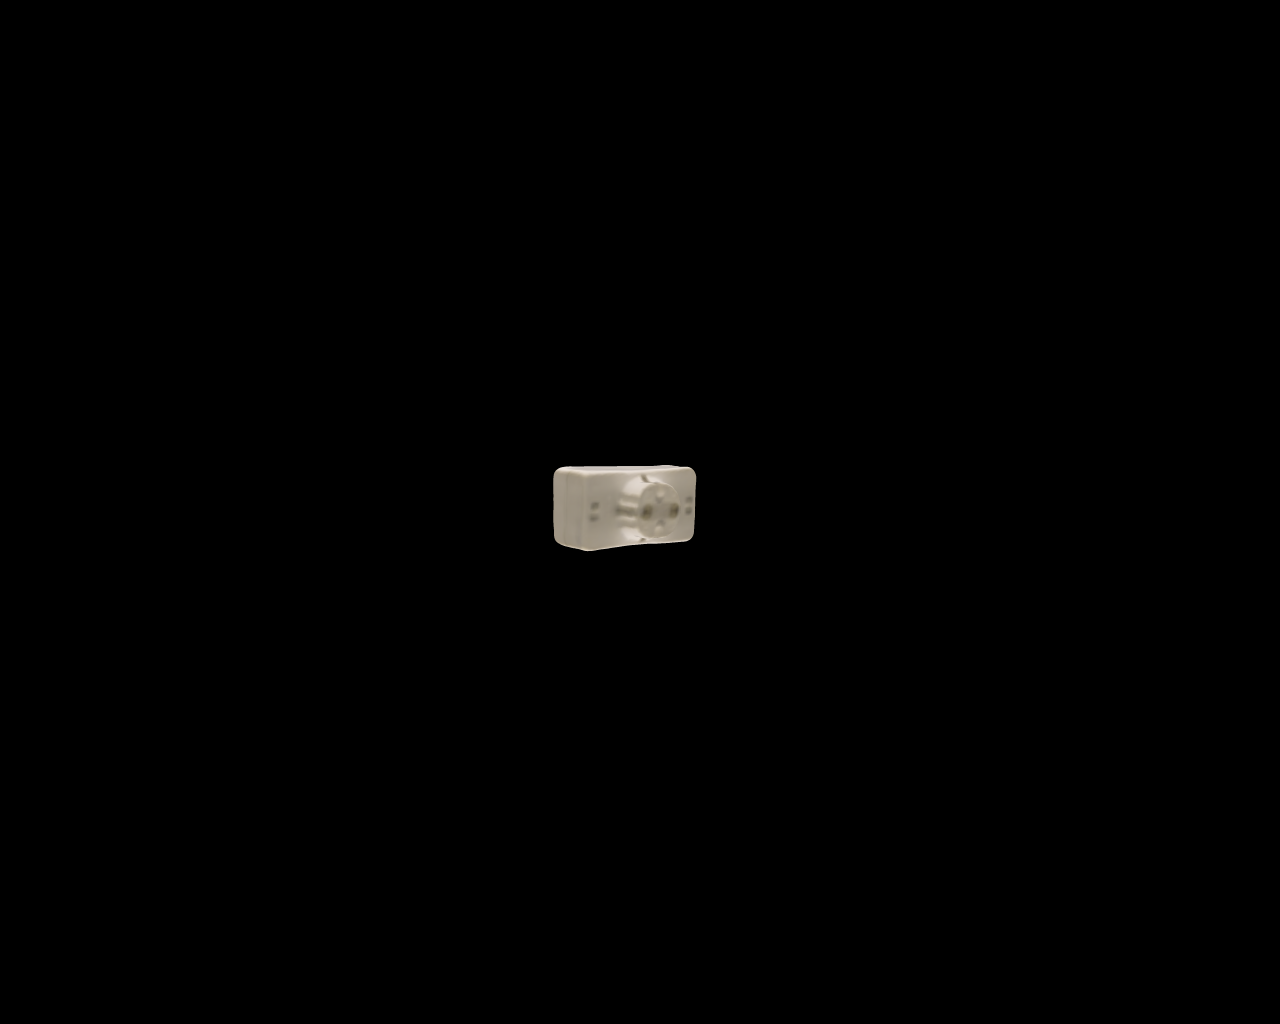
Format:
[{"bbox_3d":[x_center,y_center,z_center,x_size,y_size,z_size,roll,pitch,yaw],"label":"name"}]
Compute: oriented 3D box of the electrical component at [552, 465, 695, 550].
[{"bbox_3d":[0.001,-0.003,0.650,0.083,0.047,0.076,-4,7,-33],"label":"electrical component"}]
